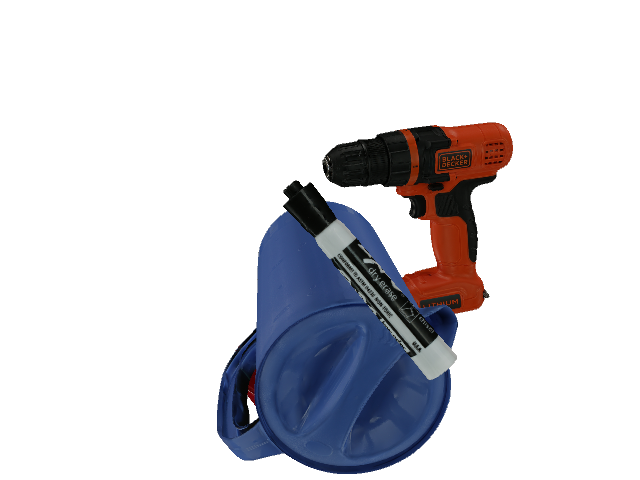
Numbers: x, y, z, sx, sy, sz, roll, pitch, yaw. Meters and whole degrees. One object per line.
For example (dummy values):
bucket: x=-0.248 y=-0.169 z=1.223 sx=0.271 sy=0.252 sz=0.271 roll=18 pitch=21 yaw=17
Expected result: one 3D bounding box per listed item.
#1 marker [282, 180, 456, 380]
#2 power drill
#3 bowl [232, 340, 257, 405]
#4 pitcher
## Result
marker: x=0.023 y=0.019 z=0.537 sx=0.020 sy=0.121 sz=0.020 roll=-40 pitch=0 yaw=0
power drill: x=0.092 y=-0.017 z=1.012 sx=0.184 sy=0.188 sz=0.057 roll=-8 pitch=26 yaw=-15
bowl: x=-0.019 y=0.160 z=1.193 sx=0.162 sy=0.055 sz=0.162 roll=2 pitch=27 yaw=-1
pitcher: x=0.002 y=0.064 z=0.819 sx=0.149 sy=0.145 sz=0.243 roll=7 pitch=21 yaw=-9
